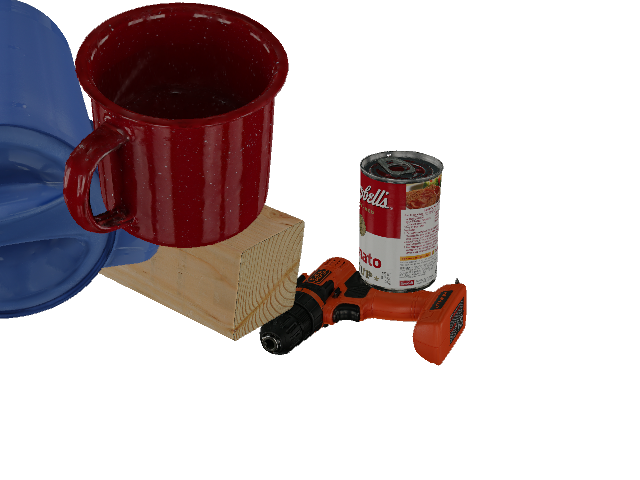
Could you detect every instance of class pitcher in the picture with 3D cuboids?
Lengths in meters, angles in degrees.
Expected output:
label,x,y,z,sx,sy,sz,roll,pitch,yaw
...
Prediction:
label,x,y,z,sx,sy,sz,roll,pitch,yaw
pitcher,-0.202,-0.067,0.710,0.145,0.149,0.243,-26,36,2

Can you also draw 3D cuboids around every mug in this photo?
label,x,y,z,sx,sy,sz,roll,pitch,yaw
mug,-0.070,-0.044,0.489,0.093,0.081,0.117,28,49,21

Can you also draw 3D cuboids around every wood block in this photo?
label,x,y,z,sx,sy,sz,roll,pitch,yaw
wood block,-0.127,0.000,0.966,0.206,0.090,0.090,23,30,28

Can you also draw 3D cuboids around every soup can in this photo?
label,x,y,z,sx,sy,sz,roll,pitch,yaw
soup can,0.066,-0.016,0.888,0.068,0.102,0.068,0,25,0

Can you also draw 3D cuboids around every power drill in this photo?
label,x,y,z,sx,sy,sz,roll,pitch,yaw
power drill,0.048,0.079,1.123,0.188,0.057,0.184,10,29,23
